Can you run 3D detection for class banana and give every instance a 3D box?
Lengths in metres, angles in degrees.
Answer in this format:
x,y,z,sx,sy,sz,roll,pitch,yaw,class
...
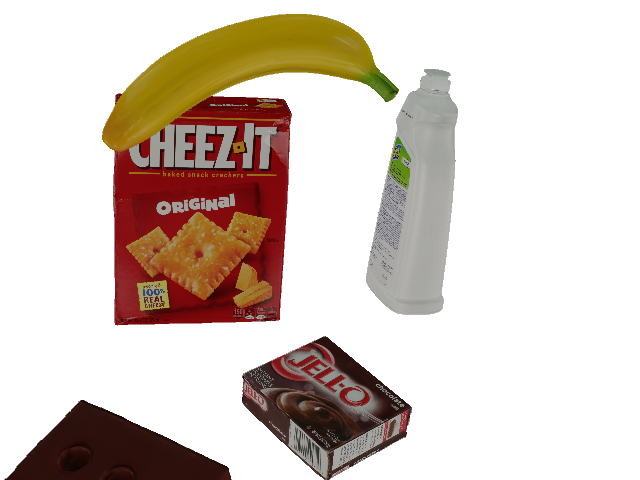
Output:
x,y,z,sx,sy,sz,roll,pitch,yaw,class
-0.048,-0.108,0.685,0.197,0.069,0.037,-13,-21,-14,banana

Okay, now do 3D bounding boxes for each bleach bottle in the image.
x,y,z,sx,sy,sz,roll,pitch,yaw,class
0.106,-0.054,1.133,0.068,0.251,0.103,-1,23,-23,bleach bottle

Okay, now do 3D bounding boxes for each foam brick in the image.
x,y,z,sx,sy,sz,roll,pitch,yaw,class
-0.078,0.111,0.431,0.078,0.051,0.052,19,44,24,foam brick

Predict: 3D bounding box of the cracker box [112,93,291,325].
x,y,z,sx,sy,sz,roll,pitch,yaw,class
-0.115,-0.027,1.022,0.164,0.214,0.072,0,20,-11,cracker box

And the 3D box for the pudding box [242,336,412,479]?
x,y,z,sx,sy,sz,roll,pitch,yaw,class
0.004,0.134,0.869,0.089,0.039,0.114,-23,45,-34,pudding box
